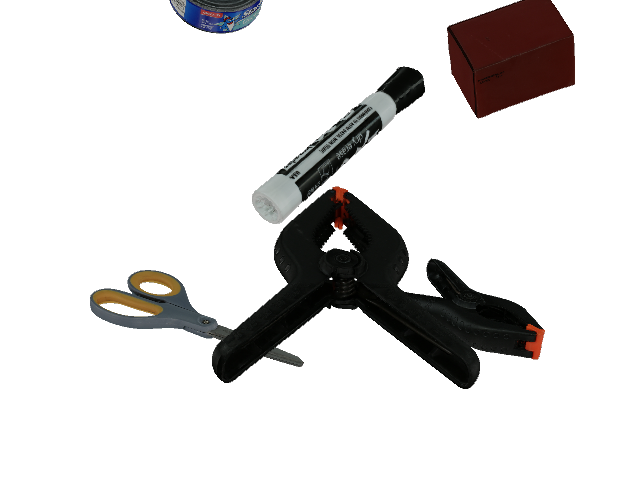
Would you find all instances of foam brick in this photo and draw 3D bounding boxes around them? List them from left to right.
[{"bbox_3d":[0.138,-0.134,0.774,0.078,0.051,0.053,-19,-37,-2],"label":"foam brick"}]

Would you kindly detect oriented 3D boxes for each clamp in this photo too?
[{"bbox_3d":[0.025,0.030,0.726,0.164,0.036,0.210,6,34,3],"label":"clamp"},{"bbox_3d":[0.139,0.063,1.015,0.172,0.039,0.120,21,35,26],"label":"clamp"}]

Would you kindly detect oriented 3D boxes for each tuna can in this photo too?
[{"bbox_3d":[-0.091,-0.225,0.943,0.086,0.086,0.034,0,-30,-14],"label":"tuna can"}]

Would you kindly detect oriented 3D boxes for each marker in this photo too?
[{"bbox_3d":[0.012,-0.050,0.523,0.020,0.020,0.121,0,36,50],"label":"marker"}]

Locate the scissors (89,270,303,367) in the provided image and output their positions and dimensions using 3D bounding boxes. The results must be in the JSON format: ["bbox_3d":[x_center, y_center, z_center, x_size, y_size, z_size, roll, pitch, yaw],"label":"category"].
[{"bbox_3d":[-0.104,0.066,0.954,0.202,0.016,0.096,11,28,7],"label":"scissors"}]
